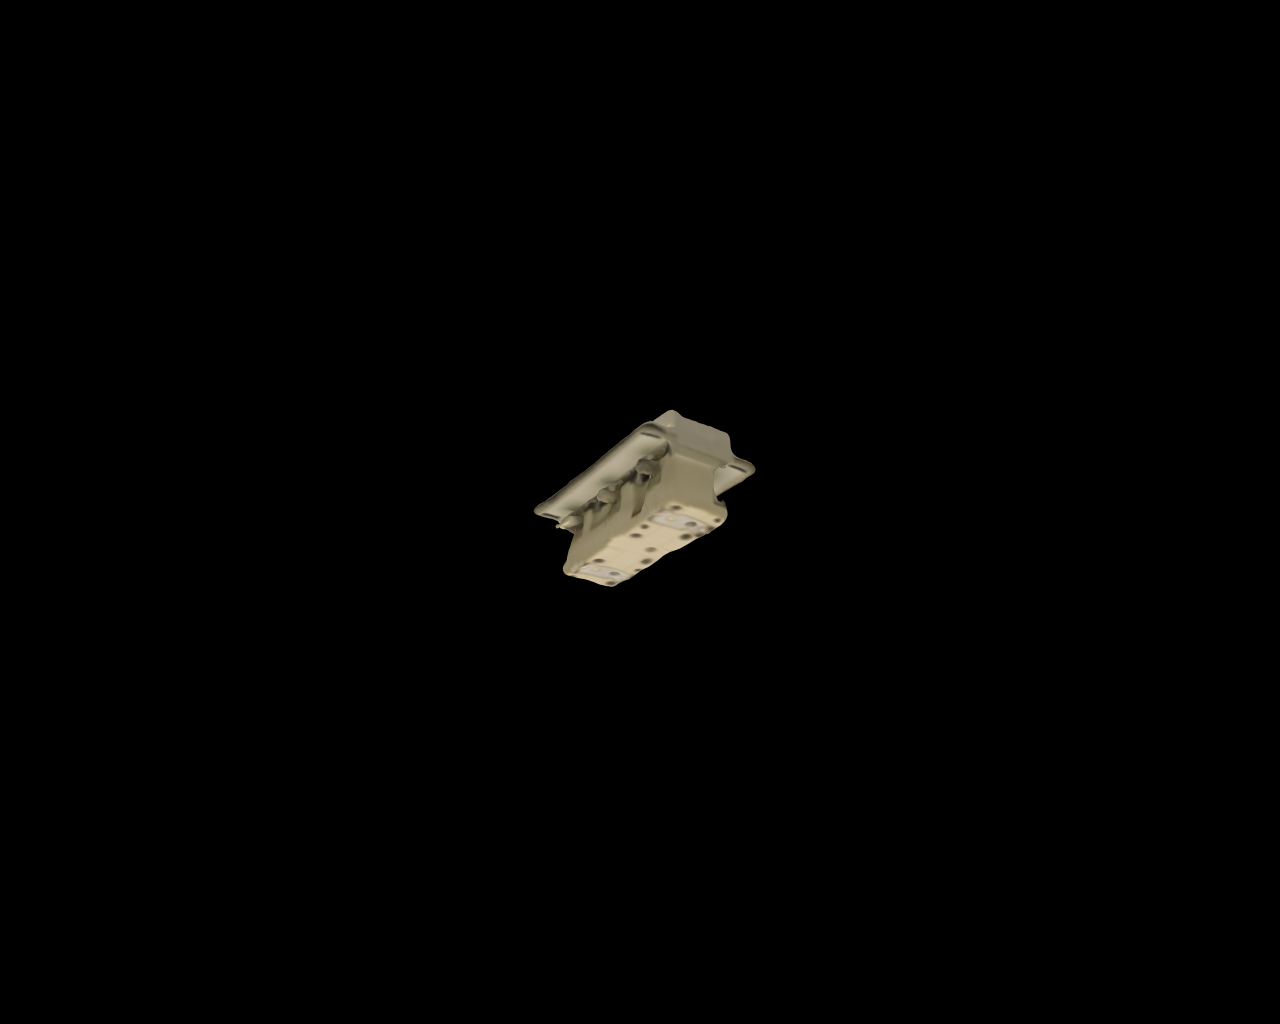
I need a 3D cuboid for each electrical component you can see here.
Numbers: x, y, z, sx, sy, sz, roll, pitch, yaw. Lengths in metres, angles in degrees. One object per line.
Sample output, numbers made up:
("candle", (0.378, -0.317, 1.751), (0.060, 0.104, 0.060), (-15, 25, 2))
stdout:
("electrical component", (0.001, -0.003, 0.650), (0.079, 0.063, 0.121), (19, -34, -31))
